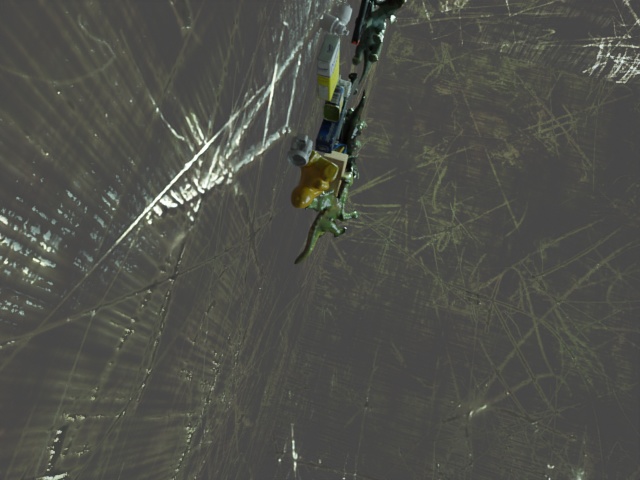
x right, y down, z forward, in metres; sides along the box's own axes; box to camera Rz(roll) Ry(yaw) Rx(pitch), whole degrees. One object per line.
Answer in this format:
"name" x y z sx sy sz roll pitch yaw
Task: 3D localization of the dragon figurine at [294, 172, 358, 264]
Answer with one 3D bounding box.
"dragon figurine" 0.006 -0.101 2.015 0.124 0.413 0.238 33 -15 41
